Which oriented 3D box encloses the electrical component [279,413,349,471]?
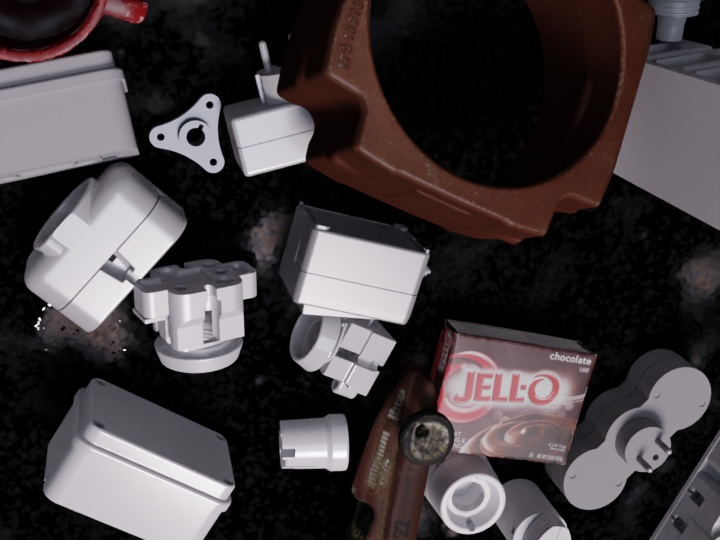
[{"bbox_3d":[-0.033,0.123,0.762,0.046,0.040,0.040,-1,109,-8],"label":"electrical component"}]

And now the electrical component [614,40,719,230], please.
[{"bbox_3d":[0.222,-0.092,0.693,0.062,0.150,0.089,-11,111,-9],"label":"electrical component"}]

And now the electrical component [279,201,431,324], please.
[{"bbox_3d":[0.000,0.000,0.716,0.096,0.061,0.061,12,105,-18],"label":"electrical component"}]

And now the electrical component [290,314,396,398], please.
[{"bbox_3d":[-0.014,0.052,0.740,0.055,0.048,0.066,24,101,-28],"label":"electrical component"}]

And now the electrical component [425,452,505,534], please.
[{"bbox_3d":[0.077,0.162,0.799,0.055,0.047,0.055,-4,109,-13],"label":"electrical component"}]

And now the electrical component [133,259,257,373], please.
[{"bbox_3d":[-0.106,0.031,0.701,0.078,0.058,0.057,-12,114,-29],"label":"electrical component"}]

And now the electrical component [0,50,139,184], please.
[{"bbox_3d":[-0.190,-0.086,0.627,0.113,0.078,0.057,-13,95,-10],"label":"electrical component"}]

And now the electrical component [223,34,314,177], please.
[{"bbox_3d":[-0.044,-0.109,0.676,0.083,0.047,0.075,-16,111,-9],"label":"electrical component"}]

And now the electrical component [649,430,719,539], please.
[{"bbox_3d":[0.326,0.186,0.863,0.105,0.060,0.186,25,101,-20],"label":"electrical component"}]

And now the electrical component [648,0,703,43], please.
[{"bbox_3d":[0.210,-0.184,0.717,0.048,0.048,0.062,-5,116,-13],"label":"electrical component"}]

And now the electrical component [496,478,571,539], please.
[{"bbox_3d":[0.131,0.195,0.805,0.043,0.081,0.043,-4,109,-13],"label":"electrical component"}]

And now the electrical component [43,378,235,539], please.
[{"bbox_3d":[-0.145,0.129,0.715,0.113,0.078,0.057,29,102,-21],"label":"electrical component"}]

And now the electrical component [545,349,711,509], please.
[{"bbox_3d":[0.207,0.126,0.805,0.138,0.073,0.052,-45,113,3],"label":"electrical component"}]

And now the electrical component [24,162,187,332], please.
[{"bbox_3d":[-0.163,-0.018,0.673,0.059,0.053,0.095,41,95,-22],"label":"electrical component"}]
